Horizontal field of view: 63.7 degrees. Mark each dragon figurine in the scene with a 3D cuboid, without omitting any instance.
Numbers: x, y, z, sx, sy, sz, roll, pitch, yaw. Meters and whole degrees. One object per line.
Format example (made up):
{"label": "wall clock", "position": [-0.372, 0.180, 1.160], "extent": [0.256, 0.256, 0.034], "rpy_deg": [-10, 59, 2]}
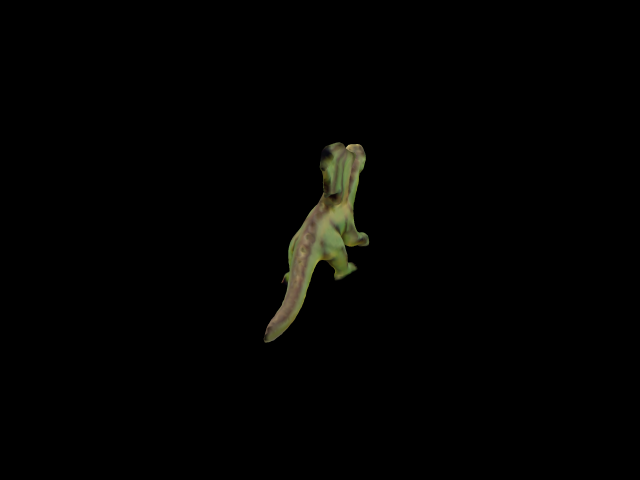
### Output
{"label": "dragon figurine", "position": [0.003, -0.043, 0.850], "extent": [0.122, 0.237, 0.419], "rpy_deg": [9, 32, 16]}
